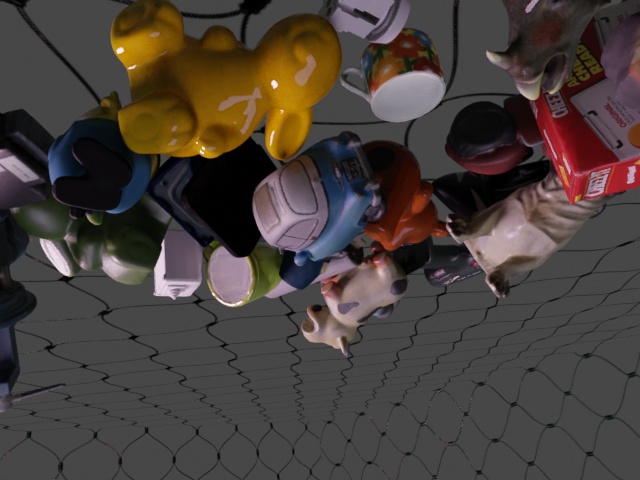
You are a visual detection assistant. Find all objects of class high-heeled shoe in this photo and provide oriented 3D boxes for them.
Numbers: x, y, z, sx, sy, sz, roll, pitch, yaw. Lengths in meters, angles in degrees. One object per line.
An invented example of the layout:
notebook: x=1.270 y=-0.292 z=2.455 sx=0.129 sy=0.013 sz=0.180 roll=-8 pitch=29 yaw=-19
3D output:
high-heeled shoe: x=0.276 y=-0.079 z=0.717 sx=0.248 sy=0.086 sz=0.145 roll=6 pitch=145 yaw=-35

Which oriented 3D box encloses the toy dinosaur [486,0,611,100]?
toy dinosaur: x=0.219 y=-0.261 z=0.265 sx=0.192 sy=0.131 sz=0.404 roll=2 pitch=147 yaw=-25

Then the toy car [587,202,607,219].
toy car: x=0.349 y=-0.101 z=0.640 sx=0.056 sy=0.073 sz=0.201 roll=29 pitch=121 yaw=-13

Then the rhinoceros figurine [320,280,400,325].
rhinoceros figurine: x=0.074 y=0.093 z=0.981 sx=0.190 sy=0.112 sz=0.073 roll=28 pitch=109 yaw=-34

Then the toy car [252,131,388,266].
toy car: x=-0.012 y=-0.034 z=0.531 sx=0.103 sy=0.109 sz=0.161 roll=-15 pitch=169 yaw=-27

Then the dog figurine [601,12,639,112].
dog figurine: x=0.325 y=-0.154 z=0.385 sx=0.192 sy=0.219 sz=0.108 roll=27 pitch=175 yaw=24

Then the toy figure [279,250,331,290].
toy figure: x=-0.003 y=-0.003 z=0.761 sx=0.064 sy=0.058 sz=0.154 roll=29 pitch=102 yaw=-21

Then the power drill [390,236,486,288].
power drill: x=0.234 y=0.015 z=0.914 sx=0.207 sy=0.086 sz=0.232 roll=-1 pitch=158 yaw=-35

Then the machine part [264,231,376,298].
machine part: x=-0.021 y=0.032 z=0.846 sx=0.243 sy=0.079 sz=0.079 roll=-22 pitch=152 yaw=27

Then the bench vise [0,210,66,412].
bench vise: x=-0.380 y=0.075 z=0.614 sx=0.129 sy=0.240 sz=0.224 roll=-8 pitch=-162 yaw=-18

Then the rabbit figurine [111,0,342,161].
rabbit figurine: x=-0.059 y=-0.123 z=0.445 sx=0.173 sy=0.122 sz=0.162 roll=-16 pitch=160 yaw=16

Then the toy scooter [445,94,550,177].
toy scooter: x=0.239 y=-0.118 z=0.621 sx=0.184 sy=0.075 sz=0.135 roll=-20 pitch=155 yaw=12

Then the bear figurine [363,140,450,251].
bear figurine: x=0.086 y=-0.034 z=0.684 sx=0.120 sy=0.132 sz=0.195 roll=26 pitch=163 yaw=29

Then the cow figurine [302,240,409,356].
cow figurine: x=0.055 y=0.102 z=0.870 sx=0.195 sy=0.085 sz=0.127 roll=-34 pitch=110 yaw=9

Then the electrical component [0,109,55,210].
electrical component: x=-0.326 y=-0.080 z=0.514 sx=0.134 sy=0.058 sz=0.114 roll=-11 pitch=153 yaw=5

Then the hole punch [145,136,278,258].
hole punch: x=-0.109 y=-0.055 z=0.580 sx=0.092 sy=0.116 sz=0.142 roll=5 pitch=145 yaw=44

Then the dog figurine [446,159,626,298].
dog figurine: x=0.261 y=-0.031 z=0.631 sx=0.190 sy=0.121 sz=0.172 roll=-37 pitch=180 yaw=14

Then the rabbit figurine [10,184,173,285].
rabbit figurine: x=-0.274 y=-0.024 z=0.635 sx=0.170 sy=0.121 sz=0.159 roll=25 pitch=150 yaw=-22

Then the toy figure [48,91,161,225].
toy figure: x=-0.185 y=-0.067 z=0.473 sx=0.082 sy=0.180 sz=0.089 roll=-35 pitch=118 yaw=-4
